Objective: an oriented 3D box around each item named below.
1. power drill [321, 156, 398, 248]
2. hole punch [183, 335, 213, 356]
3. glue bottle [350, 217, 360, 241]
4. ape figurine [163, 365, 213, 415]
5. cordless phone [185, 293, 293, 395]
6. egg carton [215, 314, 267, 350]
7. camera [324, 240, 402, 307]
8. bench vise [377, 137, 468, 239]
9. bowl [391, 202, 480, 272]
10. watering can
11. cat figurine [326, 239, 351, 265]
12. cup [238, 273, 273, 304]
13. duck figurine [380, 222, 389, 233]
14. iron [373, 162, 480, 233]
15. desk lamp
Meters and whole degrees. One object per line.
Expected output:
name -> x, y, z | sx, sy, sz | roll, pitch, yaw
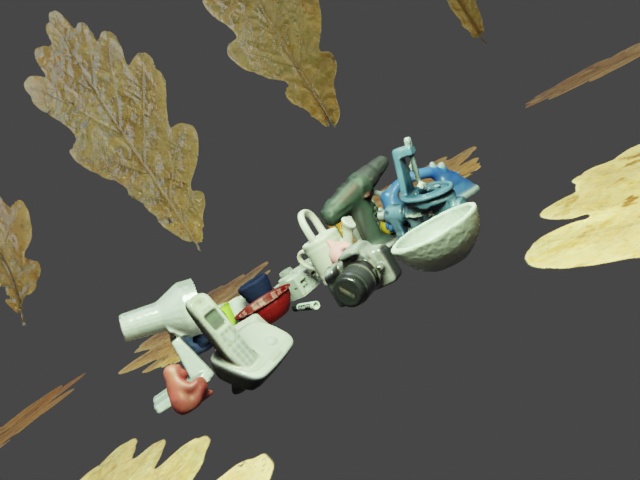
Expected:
power drill -> 0.125, -0.076, 1.452 | 0.230, 0.208, 0.075 | -33, 7, -18
hole punch -> -0.333, 0.260, 1.542 | 0.101, 0.091, 0.109 | -29, 7, 22
glue bottle -> 0.096, -0.075, 1.758 | 0.037, 0.173, 0.078 | -29, 7, 16
ape figurine -> -0.256, 0.271, 1.064 | 0.077, 0.092, 0.076 | -25, 9, 45
cordless phone -> -0.142, 0.156, 0.991 | 0.094, 0.185, 0.148 | -27, 7, 30
egg carton -> -0.152, 0.209, 1.165 | 0.107, 0.069, 0.150 | -31, 6, 2
camera -> 0.062, 0.069, 1.097 | 0.143, 0.101, 0.137 | -27, 7, 34
bench vise -> 0.198, -0.106, 1.283 | 0.207, 0.220, 0.122 | -29, 7, 23
bowl -> 0.212, 0.007, 0.994 | 0.167, 0.075, 0.167 | -31, 6, 4
watering can -> 0.014, 0.004, 1.417 | 0.173, 0.194, 0.101 | -31, 6, 3
cat figurine -> 0.054, 0.042, 1.281 | 0.067, 0.118, 0.128 | -31, 6, 1
cup -> -0.163, 0.149, 1.585 | 0.091, 0.095, 0.118 | -30, 6, 13
duck figurine -> 0.207, -0.071, 1.592 | 0.104, 0.086, 0.077 | -31, 6, 4
iron -> 0.265, -0.123, 1.468 | 0.258, 0.141, 0.118 | -31, 6, 2
desk lamp -> -0.309, 0.215, 1.206 | 0.203, 0.213, 0.117 | -33, 7, -18
